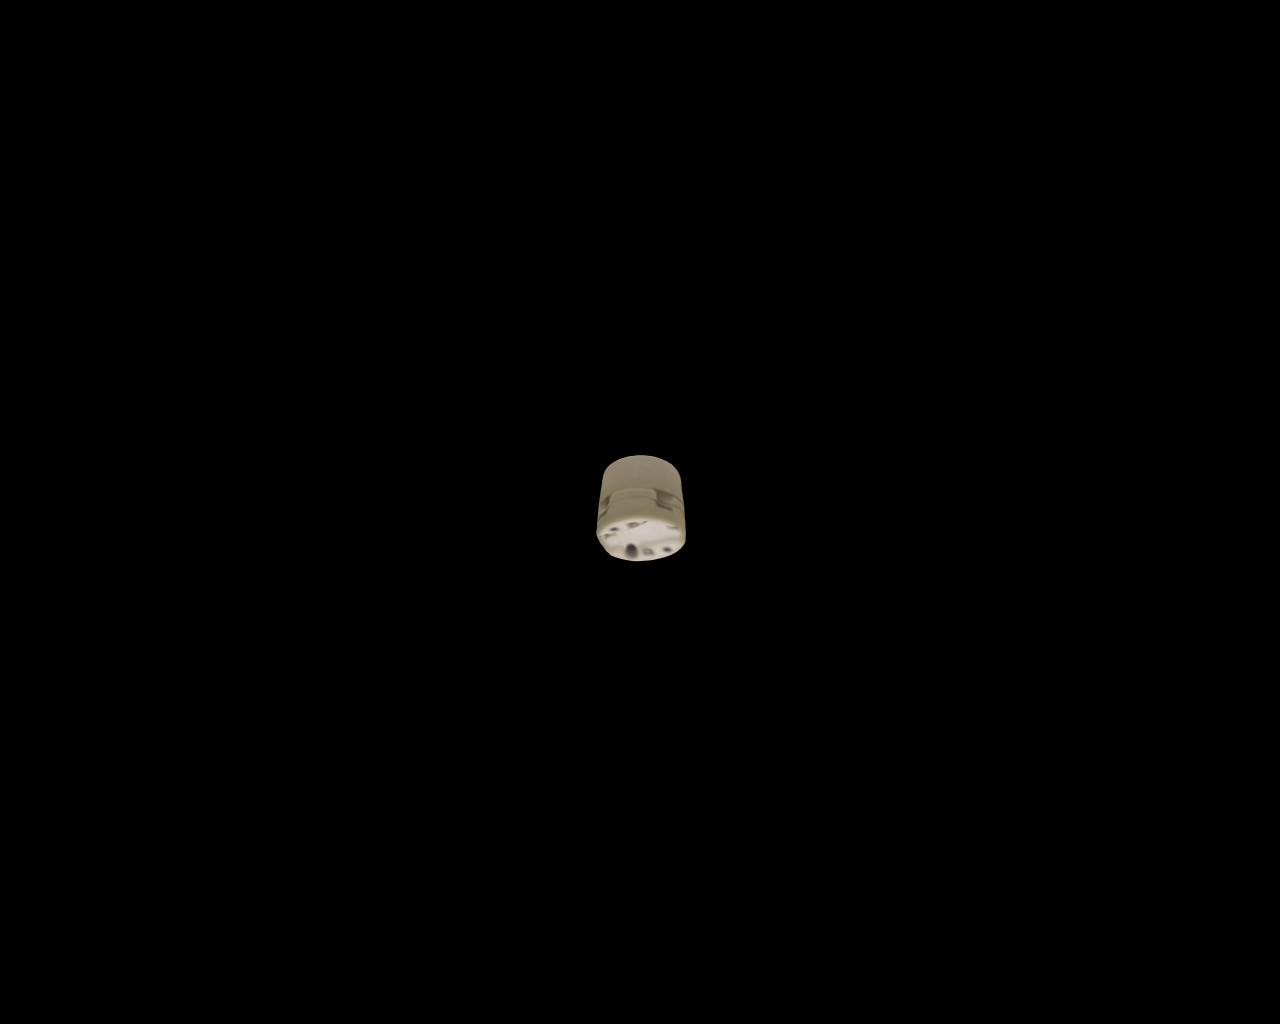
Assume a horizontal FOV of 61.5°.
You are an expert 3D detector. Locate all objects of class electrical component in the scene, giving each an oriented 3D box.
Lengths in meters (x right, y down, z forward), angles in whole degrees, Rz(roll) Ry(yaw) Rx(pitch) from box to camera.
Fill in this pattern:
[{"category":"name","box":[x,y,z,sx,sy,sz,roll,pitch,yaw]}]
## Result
[{"category":"electrical component","box":[0.001,-0.003,0.650,0.055,0.047,0.055,0,-32,0]}]
